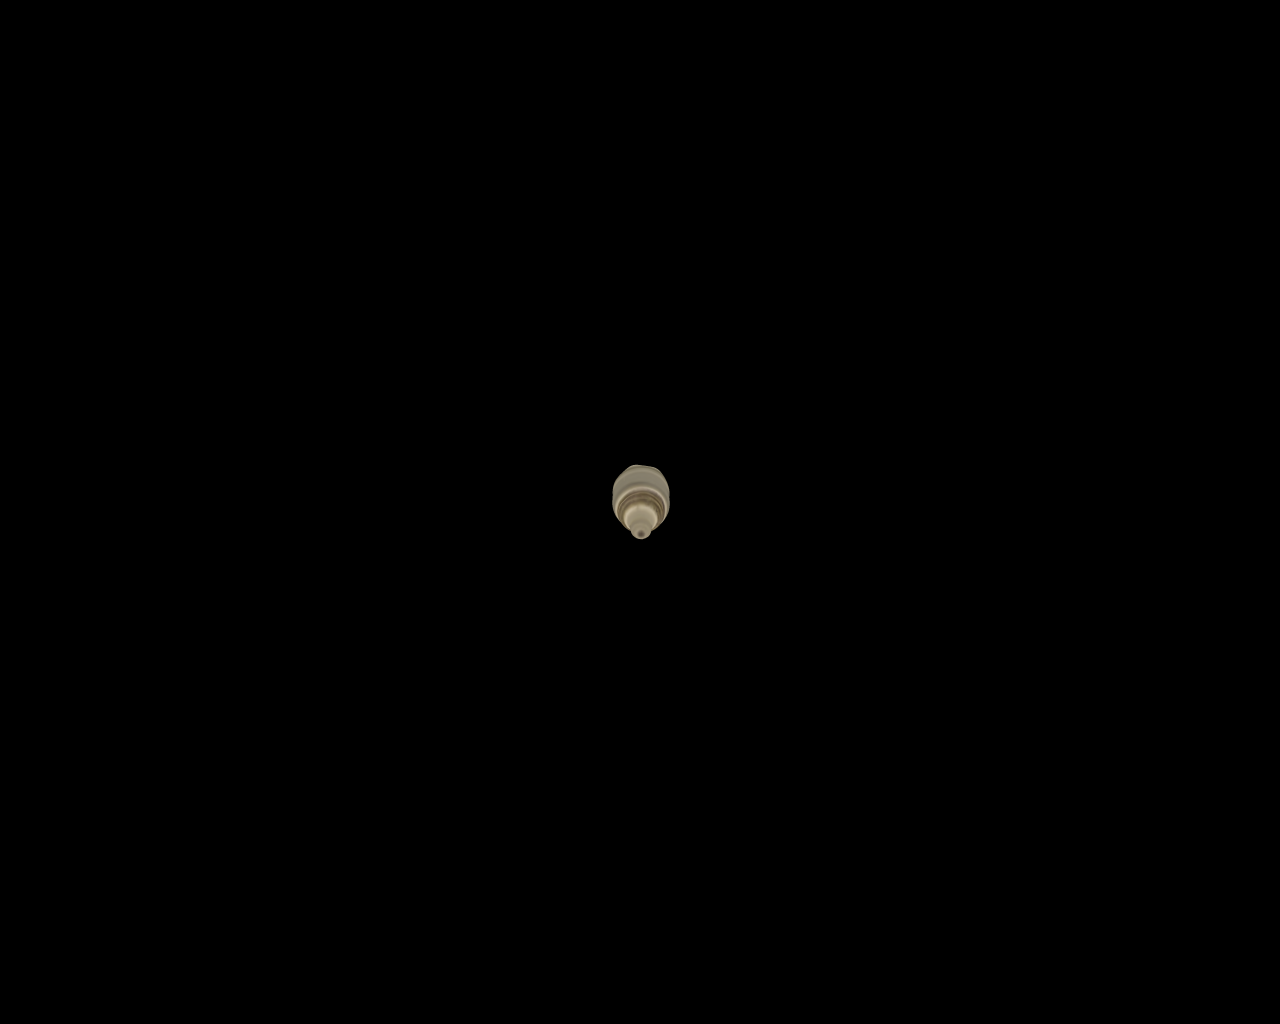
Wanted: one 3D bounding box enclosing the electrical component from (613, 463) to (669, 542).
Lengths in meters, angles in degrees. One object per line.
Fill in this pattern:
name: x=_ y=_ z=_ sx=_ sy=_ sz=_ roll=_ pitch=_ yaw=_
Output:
electrical component: x=0.001 y=-0.003 z=0.650 sx=0.035 sy=0.035 sz=0.061 roll=0 pitch=31 yaw=0
